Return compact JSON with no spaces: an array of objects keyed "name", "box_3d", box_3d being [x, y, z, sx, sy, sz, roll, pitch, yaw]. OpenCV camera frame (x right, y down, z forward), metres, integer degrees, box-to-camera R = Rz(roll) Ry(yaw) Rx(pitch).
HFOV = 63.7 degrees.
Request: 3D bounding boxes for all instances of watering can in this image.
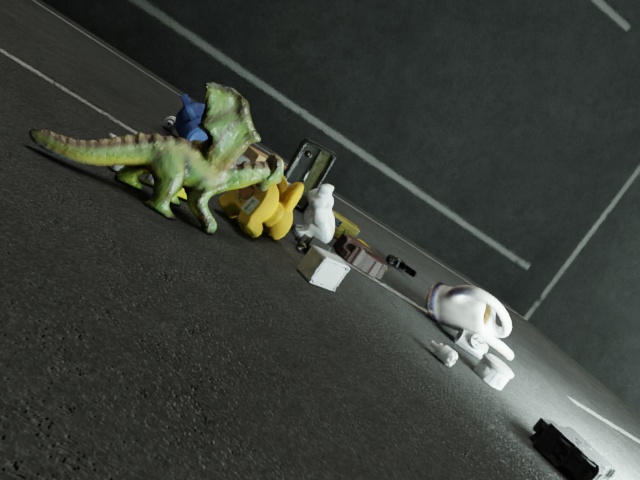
[{"name":"watering can","box_3d":[0.417,0.222,1.416,0.225,0.106,0.340,14,-31,37]}]

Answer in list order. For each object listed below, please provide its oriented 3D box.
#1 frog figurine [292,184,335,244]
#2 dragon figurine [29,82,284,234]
[{"name":"frog figurine","box_3d":[0.004,-0.069,1.376,0.123,0.158,0.138,37,9,8]},{"name":"dragon figurine","box_3d":[-0.219,-0.157,0.854,0.406,0.241,0.124,28,14,-44]}]
